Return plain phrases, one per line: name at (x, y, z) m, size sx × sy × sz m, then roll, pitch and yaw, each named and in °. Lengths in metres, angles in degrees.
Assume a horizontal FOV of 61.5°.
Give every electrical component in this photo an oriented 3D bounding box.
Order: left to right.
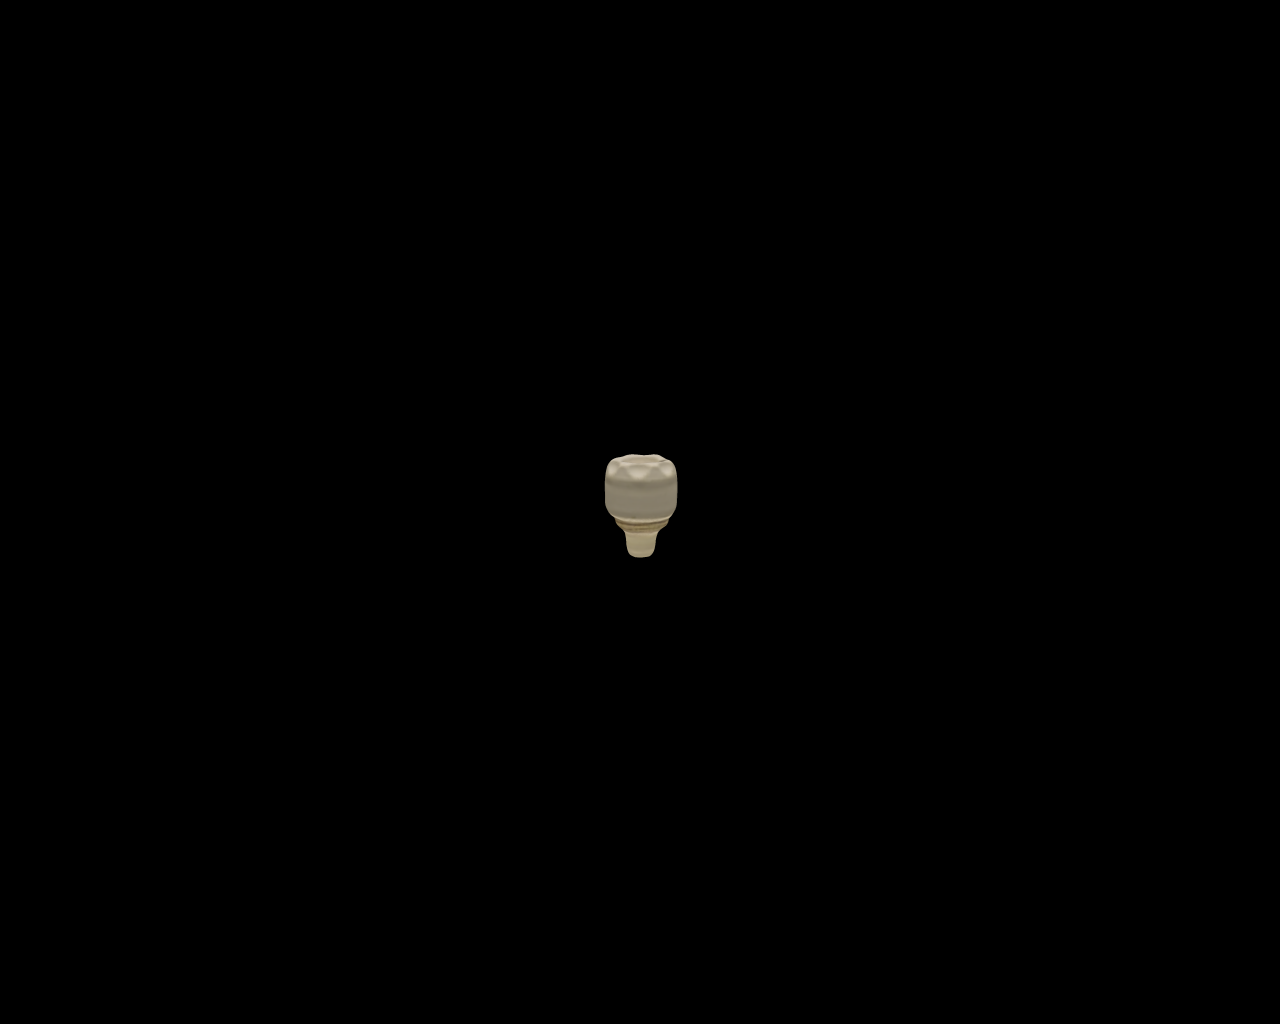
electrical component at (0.001, -0.003, 0.650) m, size 0.043 × 0.062 × 0.043 m, roll 0°, pitch 13°, yaw 0°
